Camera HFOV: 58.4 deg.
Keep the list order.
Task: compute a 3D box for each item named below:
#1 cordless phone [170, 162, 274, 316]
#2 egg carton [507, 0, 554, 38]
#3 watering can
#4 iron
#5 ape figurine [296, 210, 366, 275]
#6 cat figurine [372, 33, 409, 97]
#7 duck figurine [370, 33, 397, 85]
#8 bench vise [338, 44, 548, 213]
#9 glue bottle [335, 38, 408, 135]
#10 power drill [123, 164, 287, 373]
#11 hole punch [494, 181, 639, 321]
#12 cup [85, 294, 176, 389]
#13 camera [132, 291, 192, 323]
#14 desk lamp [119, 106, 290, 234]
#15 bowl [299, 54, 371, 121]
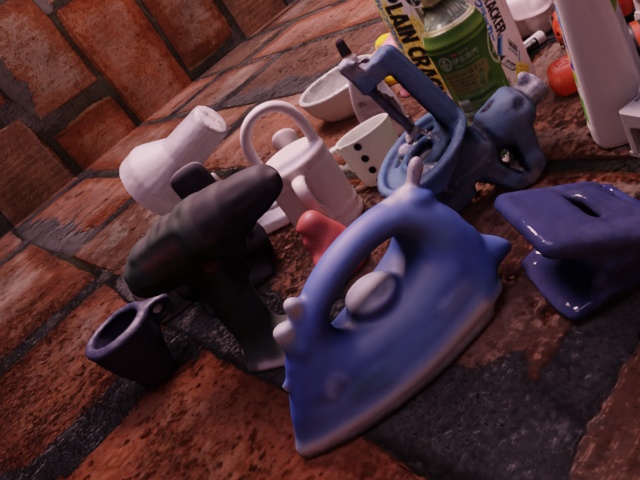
[{"bbox_3d":[-0.160,-0.004,0.773,0.147,0.185,0.094,-38,27,-4],"label":"cordless phone"},{"bbox_3d":[0.320,-0.373,0.944,0.149,0.069,0.107,-4,41,46],"label":"egg carton"},{"bbox_3d":[-0.034,-0.098,0.768,0.101,0.194,0.172,-41,28,-11],"label":"watering can"},{"bbox_3d":[0.041,0.054,0.497,0.259,0.142,0.118,-44,28,-16],"label":"iron"},{"bbox_3d":[0.006,0.002,0.674,0.076,0.092,0.078,-17,32,32],"label":"ape figurine"},{"bbox_3d":[0.150,-0.311,0.986,0.067,0.118,0.127,-41,28,-12],"label":"cat figurine"},{"bbox_3d":[0.145,-0.359,1.105,0.104,0.086,0.077,-26,29,18],"label":"duck figurine"},{"bbox_3d":[0.125,-0.129,0.607,0.207,0.220,0.121,-40,27,-10],"label":"bench vise"},{"bbox_3d":[0.073,-0.236,0.892,0.077,0.173,0.037,-4,40,45],"label":"glue bottle"},{"bbox_3d":[-0.084,0.038,0.591,0.229,0.209,0.075,-19,31,29],"label":"power drill"},{"bbox_3d":[0.208,-0.010,0.462,0.101,0.091,0.108,-32,27,7],"label":"hole punch"},{"bbox_3d":[-0.218,0.131,0.722,0.118,0.095,0.091,-43,28,-14],"label":"cup"},{"bbox_3d":[-0.229,0.032,0.886,0.143,0.101,0.136,-39,27,-8],"label":"camera"},{"bbox_3d":[-0.174,-0.091,0.897,0.203,0.214,0.118,-25,29,20],"label":"desk lamp"},{"bbox_3d":[0.047,-0.279,1.101,0.167,0.075,0.167,-27,28,16],"label":"bowl"}]
